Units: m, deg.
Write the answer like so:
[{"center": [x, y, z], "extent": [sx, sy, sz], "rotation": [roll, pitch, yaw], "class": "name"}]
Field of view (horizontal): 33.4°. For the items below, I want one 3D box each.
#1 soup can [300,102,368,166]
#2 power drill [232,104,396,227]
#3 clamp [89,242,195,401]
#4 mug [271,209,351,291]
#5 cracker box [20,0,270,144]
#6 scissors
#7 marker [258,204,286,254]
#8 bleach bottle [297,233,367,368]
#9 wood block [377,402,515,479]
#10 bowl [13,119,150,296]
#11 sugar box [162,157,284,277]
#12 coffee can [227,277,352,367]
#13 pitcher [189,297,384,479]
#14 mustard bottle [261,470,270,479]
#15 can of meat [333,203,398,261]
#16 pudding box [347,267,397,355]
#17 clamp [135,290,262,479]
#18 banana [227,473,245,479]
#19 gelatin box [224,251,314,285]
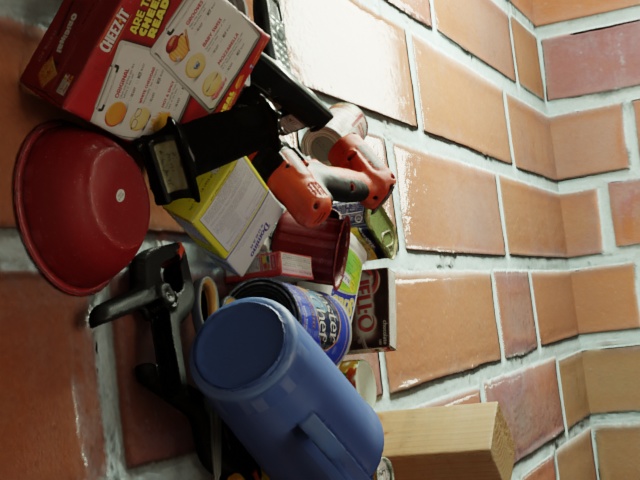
[{"center": [0.020, -0.142, 1.470], "extent": [0.102, 0.069, 0.068], "rotation": [-52, 129, -58], "class": "soup can"}, {"center": [-0.010, -0.092, 1.273], "extent": [0.187, 0.057, 0.184], "rotation": [-6, 52, -49], "class": "power drill"}, {"center": [-0.152, 0.070, 1.019], "extent": [0.120, 0.039, 0.171], "rotation": [60, 27, -22], "class": "clamp"}, {"center": [-0.009, 0.002, 1.308], "extent": [0.093, 0.081, 0.117], "rotation": [87, 15, -48], "class": "mug"}, {"center": [-0.155, -0.171, 0.994], "extent": [0.164, 0.072, 0.213], "rotation": [-61, 152, 1], "class": "cracker box"}, {"center": [-0.097, 0.137, 1.084], "extent": [0.096, 0.016, 0.202], "rotation": [7, 72, -65], "class": "scissors"}, {"center": [-0.056, -0.026, 1.316], "extent": [0.121, 0.020, 0.020], "rotation": [-69, 143, -48], "class": "marker"}, {"center": [0.004, 0.108, 1.355], "extent": [0.102, 0.068, 0.250], "rotation": [49, 41, -50], "class": "bleach bottle"}, {"center": [0.147, 0.286, 1.431], "extent": [0.090, 0.206, 0.091], "rotation": [-69, 142, -49], "class": "wood block"}, {"center": [-0.199, -0.033, 0.951], "extent": [0.161, 0.055, 0.162], "rotation": [-9, 90, -67], "class": "bowl"}, {"center": [-0.097, -0.033, 1.110], "extent": [0.093, 0.048, 0.176], "rotation": [-58, 162, -11], "class": "sugar box"}, {"center": [-0.037, 0.101, 1.209], "extent": [0.140, 0.103, 0.103], "rotation": [21, 63, -63], "class": "coffee can"}, {"center": [-0.026, 0.165, 1.044], "extent": [0.242, 0.149, 0.145], "rotation": [59, 33, -51], "class": "pitcher"}, {"center": [-0.025, 0.310, 1.221], "extent": [0.096, 0.058, 0.191], "rotation": [-75, 148, -42], "class": "mustard bottle"}, {"center": [0.050, -0.011, 1.469], "extent": [0.102, 0.084, 0.057], "rotation": [55, 34, -45], "class": "can of meat"}, {"center": [0.057, 0.097, 1.440], "extent": [0.039, 0.090, 0.113], "rotation": [29, 56, -62], "class": "pudding box"}, {"center": [-0.115, 0.173, 1.091], "extent": [0.164, 0.036, 0.210], "rotation": [-41, 116, -61], "class": "clamp"}, {"center": [-0.079, 0.338, 1.091], "extent": [0.070, 0.037, 0.198], "rotation": [135, -48, -77], "class": "banana"}, {"center": [-0.058, 0.033, 1.223], "extent": [0.089, 0.073, 0.030], "rotation": [11, 72, -65], "class": "gelatin box"}]
